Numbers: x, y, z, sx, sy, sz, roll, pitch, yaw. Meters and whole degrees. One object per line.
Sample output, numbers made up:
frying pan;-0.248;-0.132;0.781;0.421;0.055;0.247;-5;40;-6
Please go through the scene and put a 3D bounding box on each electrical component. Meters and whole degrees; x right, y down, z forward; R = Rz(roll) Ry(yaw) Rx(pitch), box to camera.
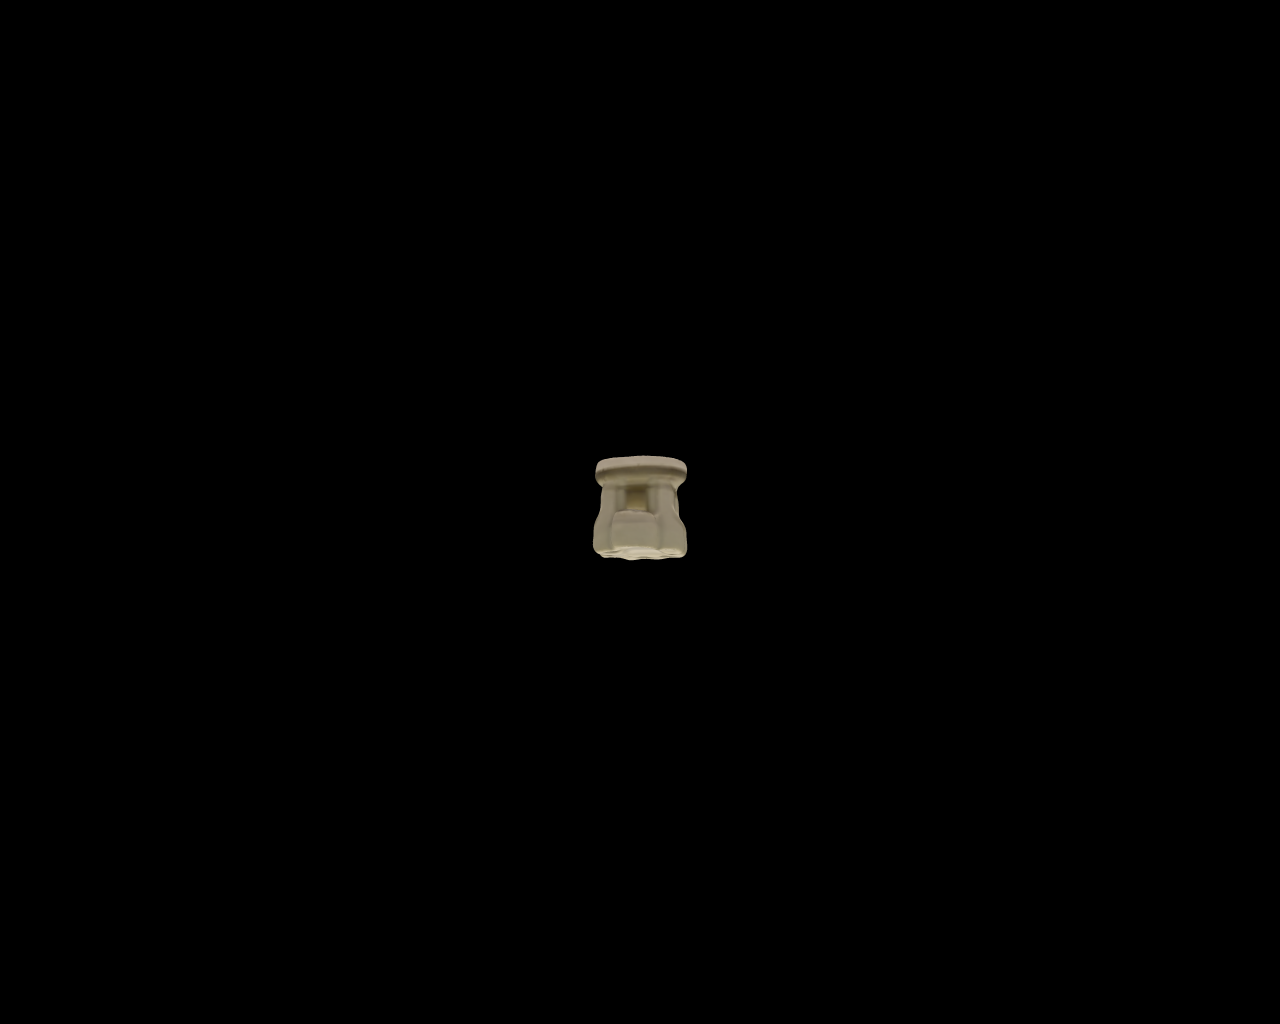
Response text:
electrical component;0.001;-0.003;0.650;0.058;0.057;0.078;-1;-9;7
